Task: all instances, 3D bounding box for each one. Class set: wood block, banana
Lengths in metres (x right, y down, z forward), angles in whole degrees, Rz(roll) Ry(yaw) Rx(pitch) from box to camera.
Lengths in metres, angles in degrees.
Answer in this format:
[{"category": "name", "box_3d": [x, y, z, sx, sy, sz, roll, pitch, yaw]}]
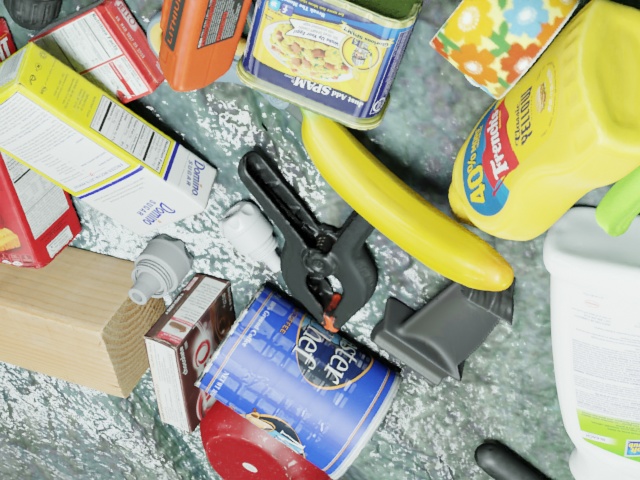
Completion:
[{"category": "wood block", "box_3d": [-0.254, 0.063, 0.993, 0.206, 0.090, 0.091, 12, 135, 22]}, {"category": "banana", "box_3d": [0.048, -0.024, 0.695, 0.198, 0.037, 0.069, 42, 177, 22]}]

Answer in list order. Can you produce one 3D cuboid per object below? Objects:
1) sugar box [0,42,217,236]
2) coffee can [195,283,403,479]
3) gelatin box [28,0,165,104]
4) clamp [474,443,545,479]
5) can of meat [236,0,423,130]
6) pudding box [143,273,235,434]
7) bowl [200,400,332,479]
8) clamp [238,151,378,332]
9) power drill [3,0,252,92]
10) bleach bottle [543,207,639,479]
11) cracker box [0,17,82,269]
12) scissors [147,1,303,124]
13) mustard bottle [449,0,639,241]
[{"category": "sugar box", "box_3d": [-0.174, -0.071, 0.811, 0.176, 0.048, 0.094, 33, 146, -34]}, {"category": "coffee can", "box_3d": [-0.017, 0.116, 0.882, 0.140, 0.102, 0.103, 34, 138, 1]}, {"category": "gelatin box", "box_3d": [-0.164, -0.136, 0.795, 0.089, 0.030, 0.073, -13, 119, 40]}, {"category": "clamp", "box_3d": [0.223, 0.261, 0.914, 0.210, 0.036, 0.165, 18, 137, 16]}, {"category": "can of meat", "box_3d": [0.006, -0.129, 0.669, 0.102, 0.057, 0.084, 22, 135, 2]}, {"category": "pudding box", "box_3d": [-0.109, 0.099, 0.934, 0.039, 0.090, 0.113, 14, 134, 22]}, {"category": "bowl", "box_3d": [-0.056, 0.198, 1.019, 0.162, 0.055, 0.162, 17, 136, 17]}, {"category": "clamp", "box_3d": [-0.005, 0.001, 0.815, 0.120, 0.039, 0.171, 22, 137, 17]}, {"category": "power drill", "box_3d": [-0.131, -0.176, 0.679, 0.188, 0.057, 0.185, 39, 134, 18]}, {"category": "bleach bottle", "box_3d": [0.204, 0.100, 0.743, 0.103, 0.068, 0.251, 12, 131, 23]}, {"category": "cracker box", "box_3d": [-0.314, -0.083, 0.908, 0.164, 0.072, 0.214, 9, 132, 25]}, {"category": "scissors", "box_3d": [-0.047, -0.104, 0.757, 0.096, 0.016, 0.201, -17, 120, 34]}, {"category": "mustard bottle", "box_3d": [0.127, -0.053, 0.635, 0.058, 0.096, 0.192, 11, 155, -16]}]
